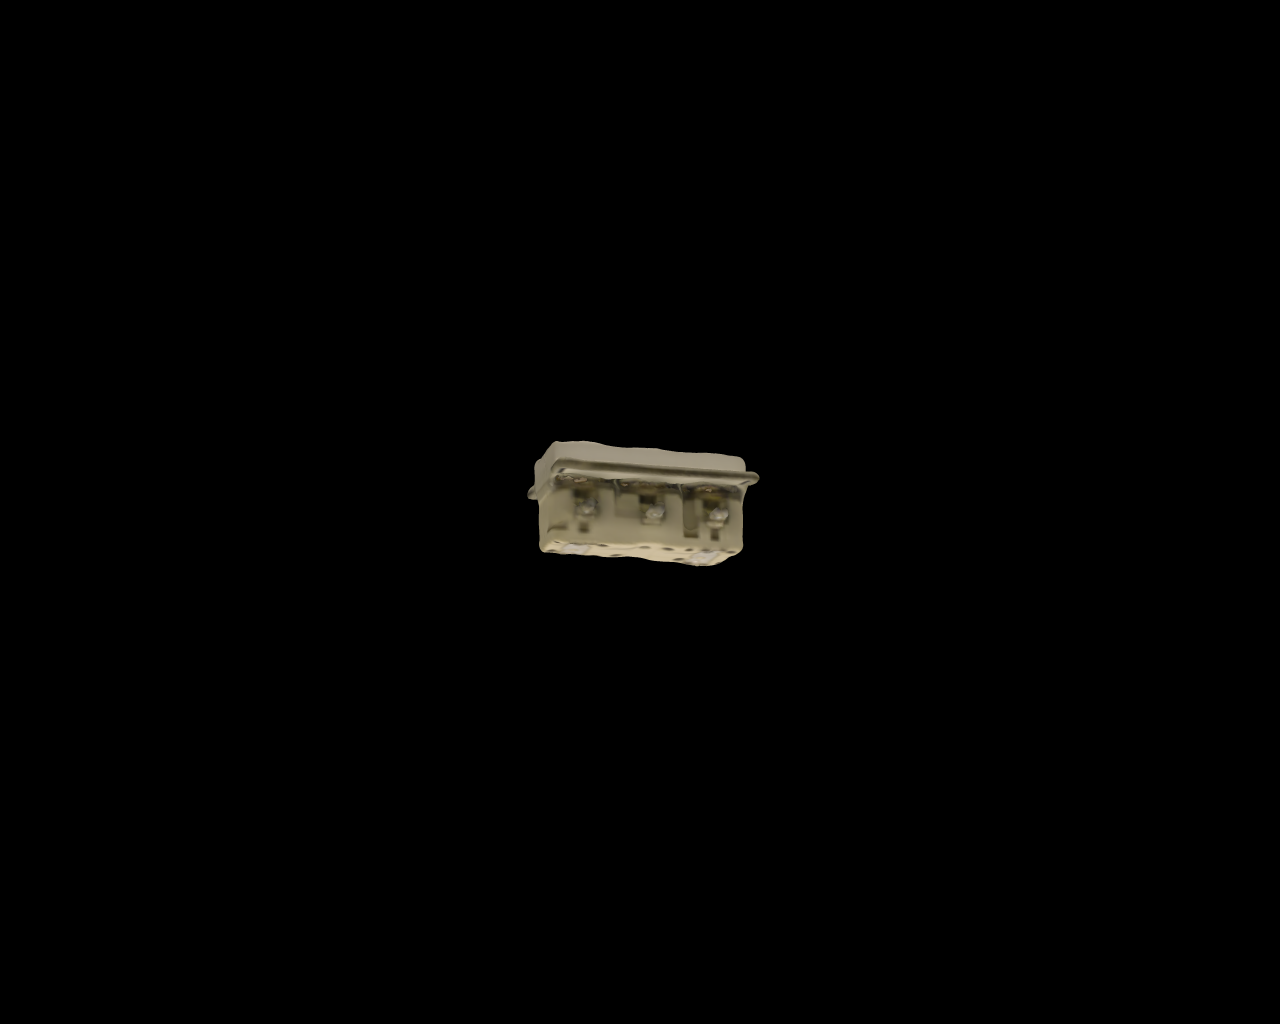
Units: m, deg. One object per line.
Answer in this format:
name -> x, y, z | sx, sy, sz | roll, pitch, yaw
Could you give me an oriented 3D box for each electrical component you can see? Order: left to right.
electrical component -> 0.001, -0.003, 0.650 | 0.121, 0.063, 0.078 | 5, -15, -18
